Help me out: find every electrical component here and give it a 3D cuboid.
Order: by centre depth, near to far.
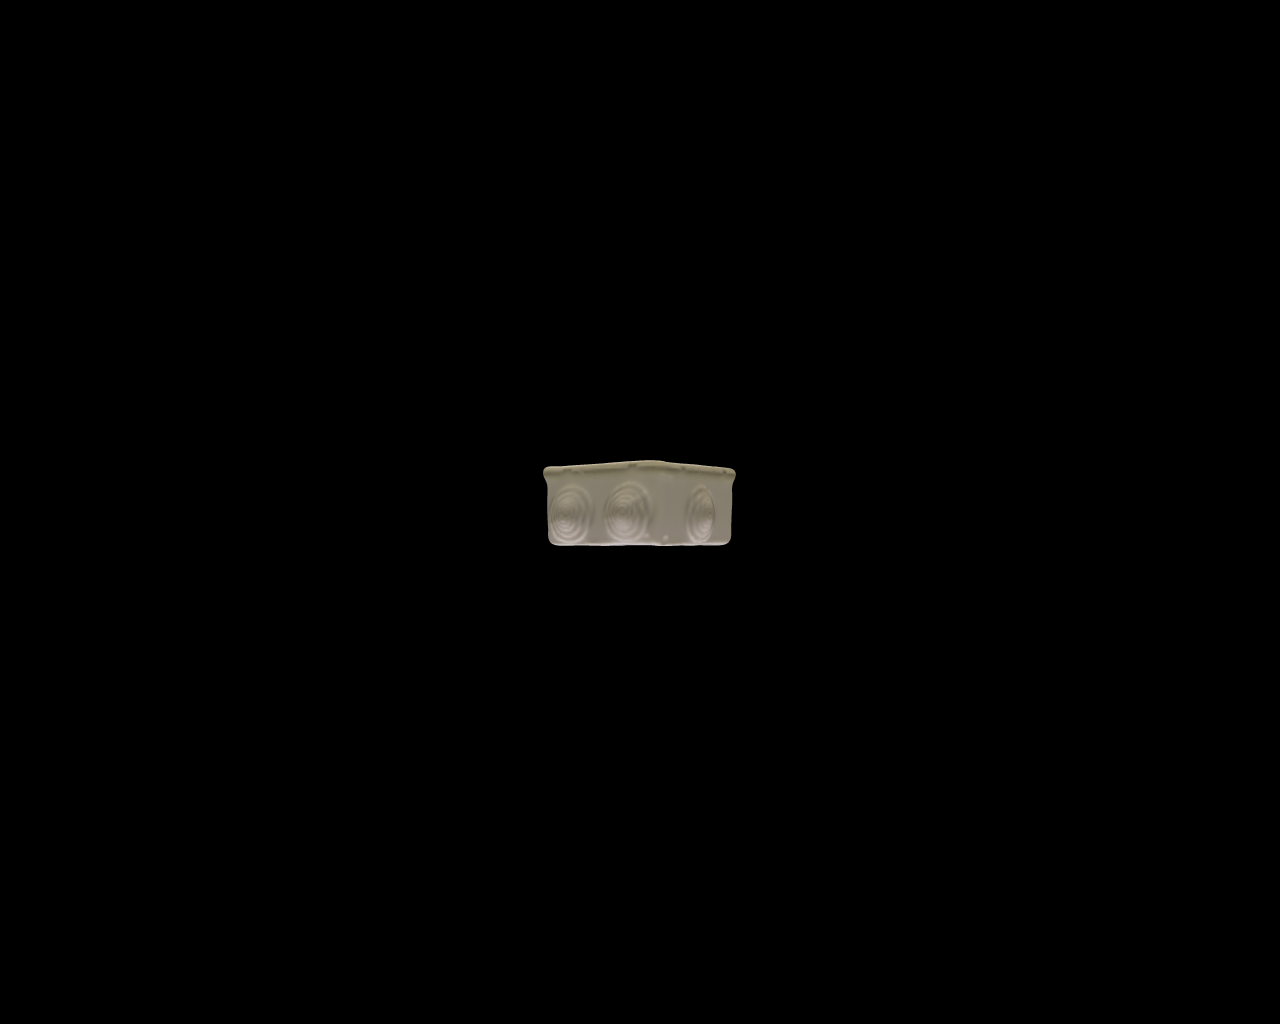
[{"bbox_3d":[0.001,-0.003,0.650,0.100,0.048,0.100,-1,-2,34],"label":"electrical component"}]
